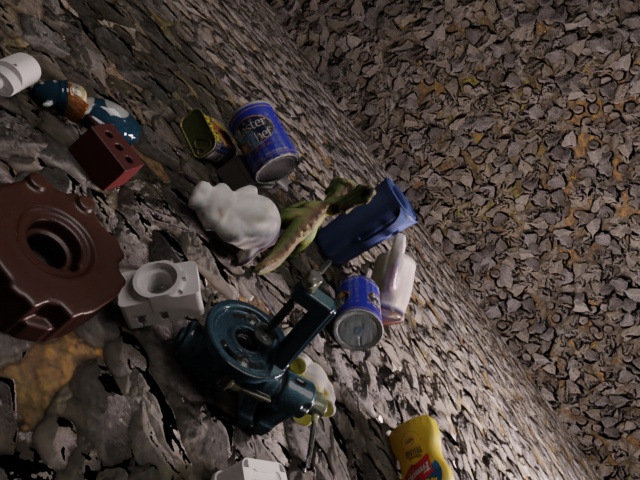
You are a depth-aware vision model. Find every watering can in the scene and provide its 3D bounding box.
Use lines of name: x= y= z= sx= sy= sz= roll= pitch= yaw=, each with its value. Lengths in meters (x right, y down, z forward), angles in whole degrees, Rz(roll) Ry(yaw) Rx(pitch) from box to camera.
watering can: x=0.183 y=0.111 z=1.312 sx=0.343 sy=0.104 sz=0.227 roll=69 pitch=35 yaw=-71

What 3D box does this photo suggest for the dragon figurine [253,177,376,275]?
dragon figurine: x=0.003 y=-0.054 z=1.078 sx=0.121 sy=0.241 sz=0.417 roll=56 pitch=16 yaw=-14

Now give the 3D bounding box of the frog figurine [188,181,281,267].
frog figurine: x=-0.145 y=-0.050 z=0.895 sx=0.156 sy=0.122 sz=0.141 roll=58 pitch=34 yaw=-31
